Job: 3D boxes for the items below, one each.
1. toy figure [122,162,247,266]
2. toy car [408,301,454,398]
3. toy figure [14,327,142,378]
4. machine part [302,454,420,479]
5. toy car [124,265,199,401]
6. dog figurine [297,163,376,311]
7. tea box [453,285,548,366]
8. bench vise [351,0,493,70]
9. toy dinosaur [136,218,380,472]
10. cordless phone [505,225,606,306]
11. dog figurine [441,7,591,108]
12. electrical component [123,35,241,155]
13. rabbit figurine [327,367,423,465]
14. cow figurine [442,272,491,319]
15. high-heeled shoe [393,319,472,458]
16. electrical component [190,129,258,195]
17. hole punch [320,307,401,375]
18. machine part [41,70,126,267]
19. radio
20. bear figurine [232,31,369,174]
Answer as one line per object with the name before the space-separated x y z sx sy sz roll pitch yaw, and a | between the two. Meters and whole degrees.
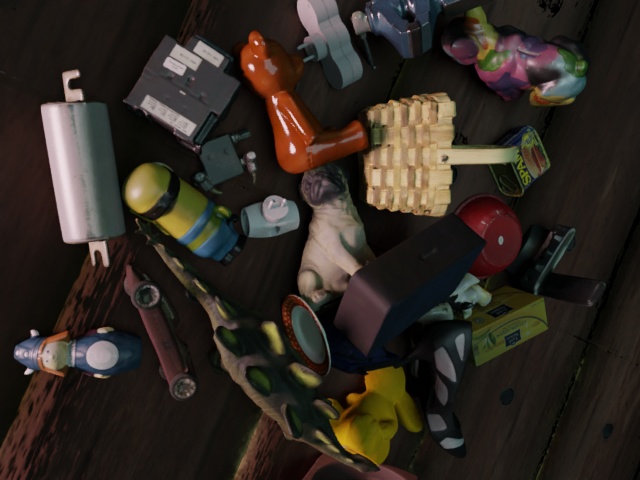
toy figure | -0.178 -0.035 0.722 0.180 0.089 0.082 41 73 -21
toy car | 0.192 0.195 0.923 0.074 0.056 0.201 -5 118 -3
toy figure | -0.317 0.147 0.708 0.154 0.057 0.064 4 58 -23
machine part | 0.064 0.426 0.824 0.202 0.201 0.087 11 101 19
toy car | -0.213 0.125 0.732 0.053 0.089 0.202 -21 105 -20
dog figurine | 0.001 -0.003 0.822 0.172 0.121 0.190 -33 74 19
tea box | 0.310 0.150 0.966 0.170 0.098 0.068 -20 106 -22
bench vise | 0.137 -0.389 0.783 0.224 0.128 0.240 -22 70 19
toy dinosaur | -0.083 0.158 0.733 0.471 0.198 0.105 44 71 -2
cordless phone | 0.441 0.045 0.960 0.088 0.184 0.146 38 82 -20
dog figurine | 0.300 -0.297 0.854 0.219 0.192 0.108 13 99 -41
electrical component | -0.170 -0.197 0.703 0.115 0.058 0.134 33 82 -11
rabbit figurine | 0.099 0.274 0.885 0.162 0.122 0.173 35 64 -28
cow figurine | 0.222 0.088 0.932 0.167 0.068 0.098 35 89 -21
high-heeled shoe | 0.222 0.238 0.864 0.145 0.086 0.248 -30 109 14
electrical component | -0.134 -0.108 0.754 0.102 0.045 0.078 -19 107 -20
hole punch | 0.055 0.148 0.836 0.116 0.142 0.092 -6 103 -37
machine part | -0.294 -0.084 0.670 0.079 0.079 0.243 -10 102 -22
radio | 0.129 0.062 0.768 0.229 0.073 0.131 -27 150 -35
bear figurine | -0.035 -0.197 0.749 0.132 0.120 0.195 -25 102 -22
